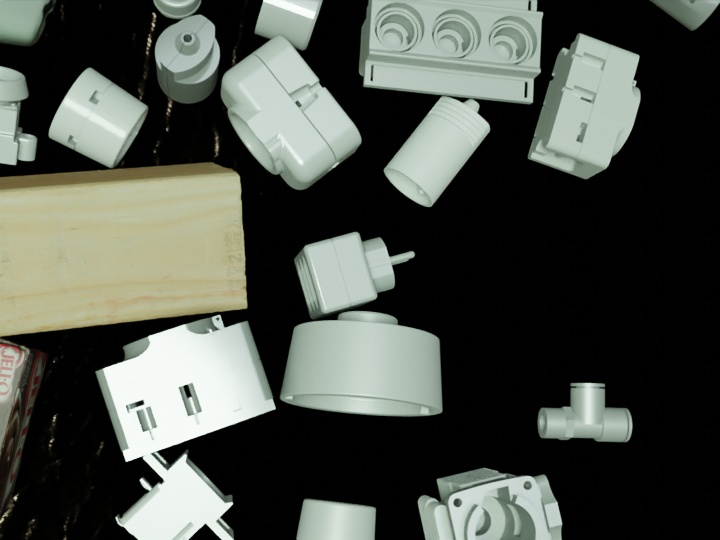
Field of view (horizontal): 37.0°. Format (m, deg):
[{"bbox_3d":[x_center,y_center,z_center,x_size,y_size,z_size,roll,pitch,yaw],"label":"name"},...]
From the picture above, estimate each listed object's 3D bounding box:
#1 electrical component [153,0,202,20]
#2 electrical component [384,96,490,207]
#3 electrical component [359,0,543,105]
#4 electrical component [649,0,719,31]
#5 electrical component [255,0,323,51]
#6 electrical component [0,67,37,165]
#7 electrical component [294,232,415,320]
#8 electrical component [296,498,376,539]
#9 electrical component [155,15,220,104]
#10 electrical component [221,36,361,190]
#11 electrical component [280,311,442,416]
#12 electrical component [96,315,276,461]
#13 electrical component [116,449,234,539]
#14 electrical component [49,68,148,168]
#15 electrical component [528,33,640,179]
[{"bbox_3d":[-0.128,-0.199,0.750,0.035,0.061,0.035,1,83,-9],"label":"electrical component"},{"bbox_3d":[0.059,-0.090,0.776,0.043,0.043,0.081,39,79,-3],"label":"electrical component"},{"bbox_3d":[0.063,-0.161,0.775,0.121,0.063,0.078,5,83,-9],"label":"electrical component"},{"bbox_3d":[0.246,-0.237,0.823,0.077,0.043,0.079,35,79,-3],"label":"electrical component"},{"bbox_3d":[-0.052,-0.233,0.770,0.074,0.052,0.138,19,81,-6],"label":"electrical component"},{"bbox_3d":[-0.248,-0.105,0.718,0.066,0.048,0.055,8,112,-16],"label":"electrical component"},{"bbox_3d":[0.000,0.000,0.745,0.077,0.066,0.047,-16,86,-11],"label":"electrical component"},{"bbox_3d":[-0.016,0.181,0.728,0.055,0.055,0.047,8,79,-8],"label":"electrical component"},{"bbox_3d":[-0.118,-0.145,0.735,0.043,0.081,0.043,1,83,-9],"label":"electrical component"},{"bbox_3d":[-0.053,-0.107,0.755,0.059,0.054,0.095,-38,90,-11],"label":"electrical component"},{"bbox_3d":[0.003,0.061,0.720,0.108,0.108,0.060,7,76,-8],"label":"electrical component"},{"bbox_3d":[-0.110,0.071,0.676,0.089,0.150,0.061,-18,87,-11],"label":"electrical component"},{"bbox_3d":[-0.124,0.160,0.719,0.064,0.042,0.081,-44,91,-9],"label":"electrical component"},{"bbox_3d":[-0.177,-0.102,0.735,0.047,0.055,0.055,30,80,-8],"label":"electrical component"},{"bbox_3d":[0.169,-0.118,0.793,0.056,0.050,0.089,19,81,-7],"label":"electrical component"}]
